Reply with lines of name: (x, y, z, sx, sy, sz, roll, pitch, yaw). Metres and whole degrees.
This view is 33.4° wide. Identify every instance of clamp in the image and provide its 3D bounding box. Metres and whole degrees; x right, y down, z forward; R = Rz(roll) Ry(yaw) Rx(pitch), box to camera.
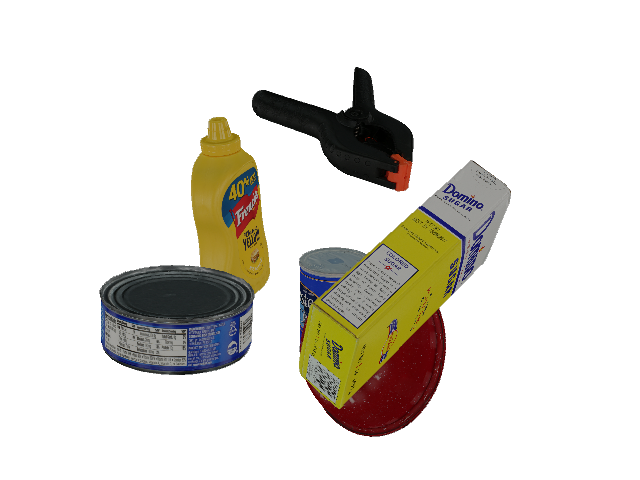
clamp: (0.017, -0.097, 0.928, 0.120, 0.039, 0.172, -16, 40, -15)

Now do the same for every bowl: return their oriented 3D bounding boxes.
bowl: (0.034, 0.097, 0.977, 0.162, 0.162, 0.055, 0, -10, 42)

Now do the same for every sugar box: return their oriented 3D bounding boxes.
sugar box: (0.060, 0.029, 0.738, 0.176, 0.048, 0.093, -39, -23, -30)

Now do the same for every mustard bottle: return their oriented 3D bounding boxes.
mustard bottle: (-0.096, -0.035, 1.117, 0.058, 0.192, 0.096, 7, 26, 27)

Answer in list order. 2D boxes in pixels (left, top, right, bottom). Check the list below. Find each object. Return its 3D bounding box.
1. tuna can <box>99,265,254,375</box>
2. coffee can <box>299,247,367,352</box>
tuna can: (-0.080, 0.044, 0.599, 0.086, 0.034, 0.086, 3, 18, -1)
coffee can: (0.021, 0.093, 1.525, 0.103, 0.140, 0.103, 0, 20, 0)
